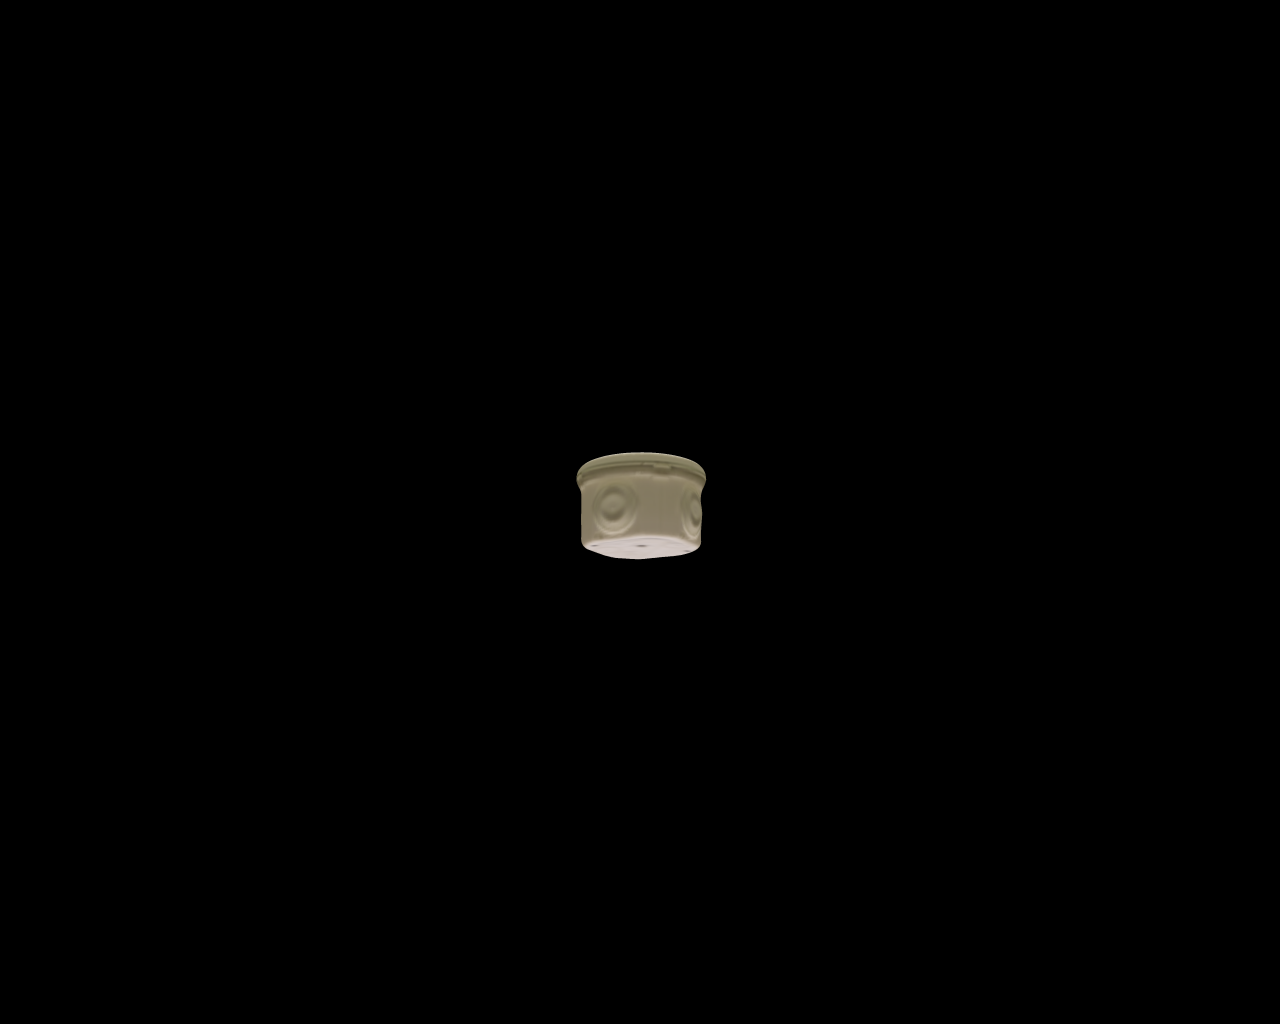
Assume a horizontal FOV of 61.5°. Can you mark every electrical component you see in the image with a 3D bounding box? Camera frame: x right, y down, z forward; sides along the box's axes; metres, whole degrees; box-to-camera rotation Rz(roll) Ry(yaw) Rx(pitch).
[{"bbox_3d":[0.001,-0.003,0.650,0.080,0.051,0.080,0,-14,0],"label":"electrical component"}]
